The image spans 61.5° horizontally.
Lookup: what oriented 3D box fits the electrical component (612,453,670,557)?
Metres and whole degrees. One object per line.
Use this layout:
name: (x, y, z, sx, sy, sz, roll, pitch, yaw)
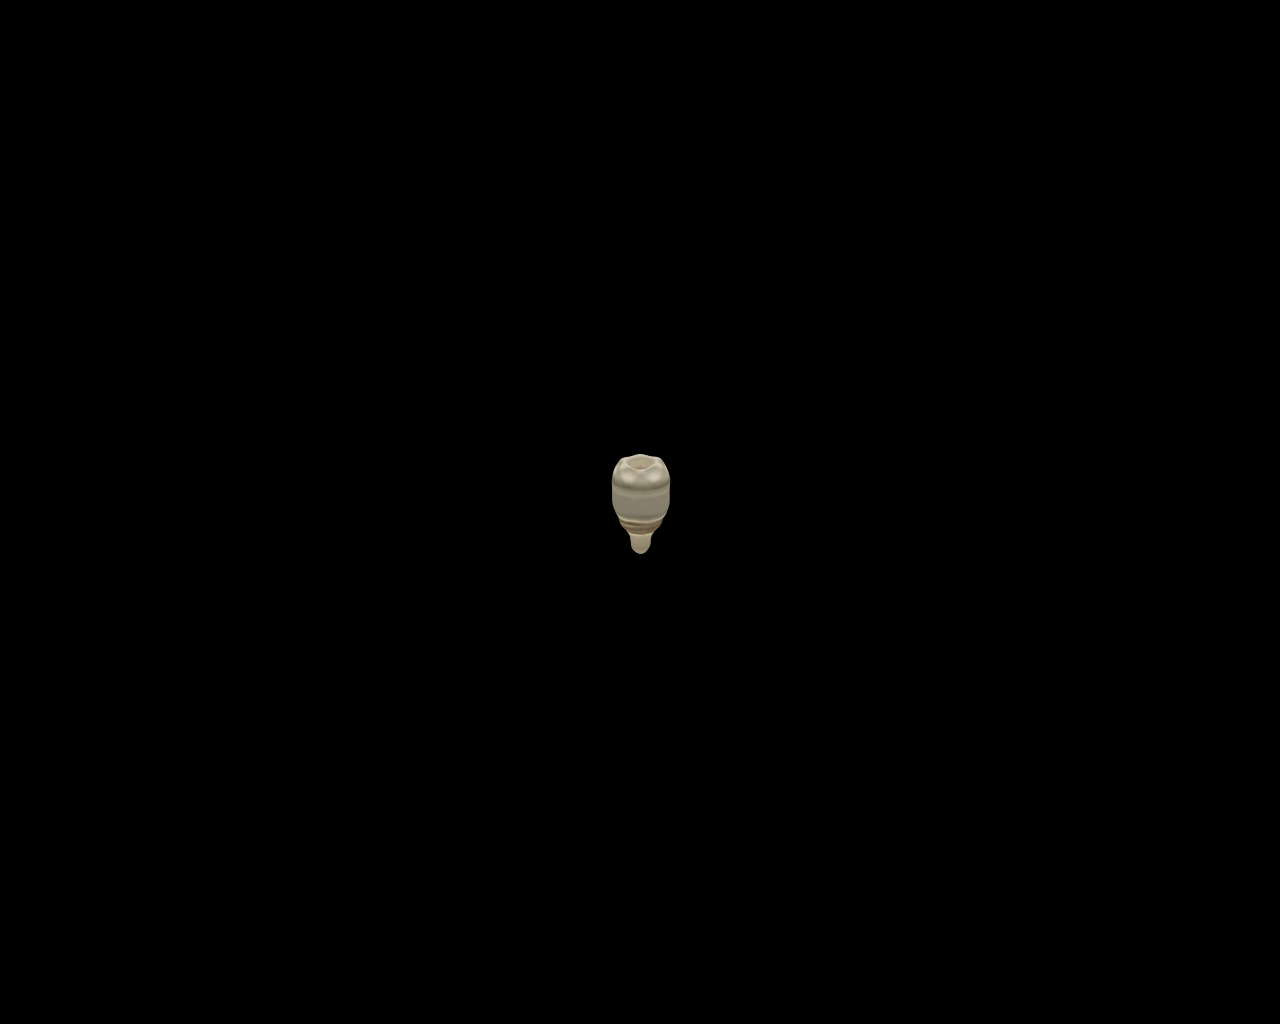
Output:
electrical component: (0.001, -0.003, 0.650, 0.035, 0.061, 0.035, 0, 23, 0)
